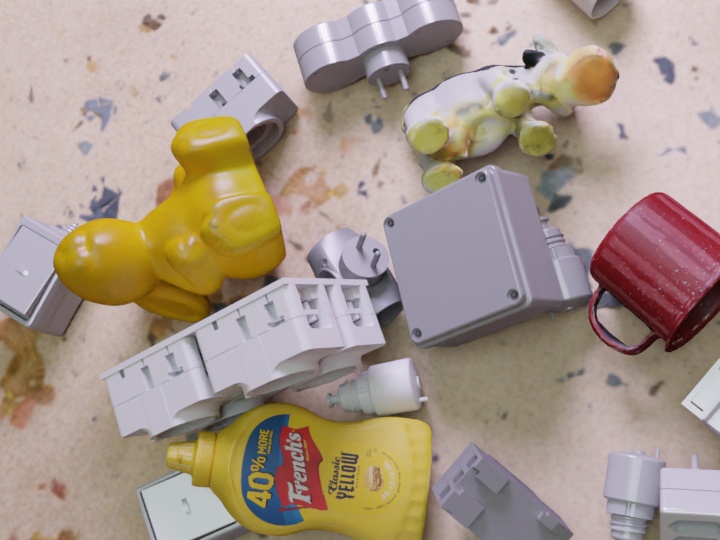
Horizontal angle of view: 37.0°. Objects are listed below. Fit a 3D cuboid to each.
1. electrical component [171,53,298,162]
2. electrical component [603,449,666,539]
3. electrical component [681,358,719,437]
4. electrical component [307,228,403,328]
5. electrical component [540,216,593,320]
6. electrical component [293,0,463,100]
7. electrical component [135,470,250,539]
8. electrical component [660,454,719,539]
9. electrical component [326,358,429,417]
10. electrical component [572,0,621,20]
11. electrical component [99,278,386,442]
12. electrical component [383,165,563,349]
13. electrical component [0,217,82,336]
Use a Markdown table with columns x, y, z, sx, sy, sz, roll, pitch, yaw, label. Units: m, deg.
| x | y | z | sx | sy | sz | roll | pitch | yaw | label |
| --- | --- | --- | --- | --- | --- | --- | --- | --- | --- |
| -0.102 | -0.126 | 0.905 | 0.089 | 0.050 | 0.055 | -41 | 71 | 4 | electrical component |
| 0.194 | 0.164 | 0.766 | 0.040 | 0.040 | 0.078 | 8 | 81 | 17 | electrical component |
| 0.269 | 0.104 | 0.746 | 0.081 | 0.064 | 0.042 | 41 | 92 | 20 | electrical component |
| 0.000 | 0.000 | 0.837 | 0.044 | 0.079 | 0.077 | -27 | 69 | -26 | electrical component |
| 0.148 | -0.003 | 0.814 | 0.040 | 0.040 | 0.078 | -18 | 75 | 11 | electrical component |
| 0.019 | -0.175 | 0.881 | 0.138 | 0.052 | 0.073 | -20 | 74 | 11 | electrical component |
| -0.118 | 0.181 | 0.838 | 0.096 | 0.061 | 0.061 | -25 | 73 | 9 | electrical component |
| 0.232 | 0.163 | 0.743 | 0.047 | 0.083 | 0.075 | 0 | 41 | 16 | electrical component |
| 0.013 | 0.094 | 0.832 | 0.078 | 0.040 | 0.040 | -13 | 75 | 13 | electrical component |
| 0.187 | -0.253 | 0.855 | 0.079 | 0.044 | 0.077 | -42 | 71 | 3 | electrical component |
| -0.086 | 0.070 | 0.801 | 0.186 | 0.105 | 0.060 | -27 | 75 | 29 | electrical component |
| 0.083 | -0.007 | 0.806 | 0.109 | 0.056 | 0.108 | -25 | 71 | 37 | electrical component |
| -0.270 | -0.001 | 0.919 | 0.062 | 0.061 | 0.096 | 28 | 87 | 19 | electrical component |
